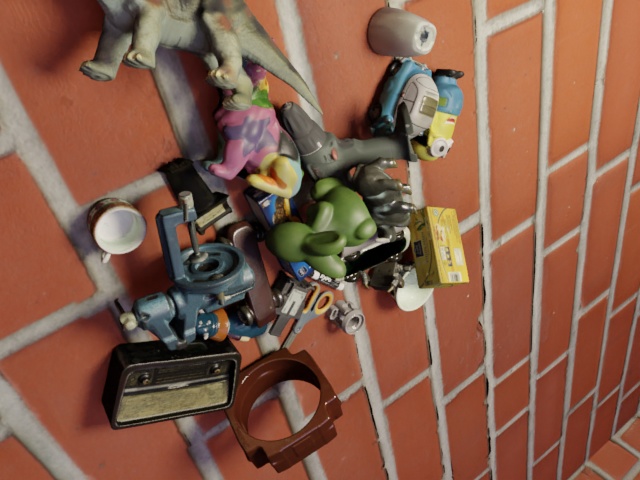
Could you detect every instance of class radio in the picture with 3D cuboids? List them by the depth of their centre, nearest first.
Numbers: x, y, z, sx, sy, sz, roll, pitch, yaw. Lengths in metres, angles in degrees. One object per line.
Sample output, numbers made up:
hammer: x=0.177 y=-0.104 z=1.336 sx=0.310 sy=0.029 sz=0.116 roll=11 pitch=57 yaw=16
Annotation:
radio: x=-0.258 y=0.246 z=0.961 sx=0.229 sy=0.073 sz=0.131 roll=0 pitch=113 yaw=-37

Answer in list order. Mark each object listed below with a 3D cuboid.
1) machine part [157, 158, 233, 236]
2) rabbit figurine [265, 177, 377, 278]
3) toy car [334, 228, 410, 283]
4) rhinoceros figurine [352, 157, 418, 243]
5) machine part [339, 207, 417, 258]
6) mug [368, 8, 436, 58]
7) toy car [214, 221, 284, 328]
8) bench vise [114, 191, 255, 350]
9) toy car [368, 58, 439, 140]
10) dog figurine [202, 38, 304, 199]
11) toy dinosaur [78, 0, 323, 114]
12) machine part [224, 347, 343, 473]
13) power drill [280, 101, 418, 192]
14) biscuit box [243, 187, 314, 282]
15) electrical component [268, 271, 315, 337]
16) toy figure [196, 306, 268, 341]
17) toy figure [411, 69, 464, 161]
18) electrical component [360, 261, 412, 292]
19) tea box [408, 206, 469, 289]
machine part: x=-0.199 y=-0.074 z=0.861 sx=0.084 sy=0.039 sz=0.138 roll=-36 pitch=132 yaw=-6
rabbit figurine: x=-0.002 y=-0.003 z=0.902 sx=0.170 sy=0.159 sz=0.121 roll=-24 pitch=134 yaw=-18
toy car: x=0.107 y=0.026 z=1.130 sx=0.202 sy=0.056 sz=0.073 roll=-22 pitch=131 yaw=-24
rhinoceros figurine: x=0.112 y=-0.062 z=0.955 sx=0.112 sy=0.073 sz=0.190 roll=-18 pitch=142 yaw=10
machine part: x=0.091 y=-0.026 z=1.075 sx=0.243 sy=0.079 sz=0.079 roll=-24 pitch=126 yaw=-26
mug: x=0.154 y=-0.349 z=0.930 sx=0.109 sy=0.107 sz=0.080 roll=10 pitch=109 yaw=-37
toy car: x=-0.126 y=0.062 z=0.962 sx=0.089 sy=0.053 sz=0.201 roll=-32 pitch=118 yaw=-36
bench vise: x=-0.210 y=0.042 z=0.819 sx=0.224 sy=0.129 sz=0.240 roll=-13 pitch=124 yaw=-18
toy car: x=0.170 y=-0.250 z=0.999 sx=0.109 sy=0.103 sz=0.161 roll=11 pitch=108 yaw=-41
dog figurine: x=-0.092 y=-0.189 z=0.823 sx=0.191 sy=0.108 sz=0.219 roll=16 pitch=99 yaw=-17
toy dinosaur: x=-0.169 y=-0.282 z=0.680 sx=0.404 sy=0.131 sz=0.192 roll=6 pitch=86 yaw=-37
machine part: x=-0.073 y=0.327 z=1.048 sx=0.201 sy=0.202 sz=0.087 roll=-29 pitch=136 yaw=-13
power drill: x=0.059 y=-0.168 z=0.930 sx=0.207 sy=0.086 sz=0.231 roll=-20 pitch=136 yaw=4
biscuit box: x=-0.064 y=-0.018 z=0.975 sx=0.063 sy=0.059 sz=0.202 roll=-38 pitch=131 yaw=-16
electrical component: x=-0.069 y=0.127 z=1.056 sx=0.074 sy=0.048 sz=0.119 roll=19 pitch=101 yaw=-41
toy figure: x=-0.170 y=0.156 z=0.987 sx=0.154 sy=0.064 sz=0.057 roll=4 pitch=127 yaw=-39
toy figure: x=0.232 y=-0.245 z=1.064 sx=0.082 sy=0.089 sz=0.180 roll=4 pitch=102 yaw=-25
electrical component: x=0.139 y=0.080 z=1.159 sx=0.045 sy=0.102 sz=0.078 roll=42 pitch=63 yaw=-49
tea box: x=0.256 y=0.017 z=1.170 sx=0.098 sy=0.068 sz=0.169 roll=4 pitch=72 yaw=-37
